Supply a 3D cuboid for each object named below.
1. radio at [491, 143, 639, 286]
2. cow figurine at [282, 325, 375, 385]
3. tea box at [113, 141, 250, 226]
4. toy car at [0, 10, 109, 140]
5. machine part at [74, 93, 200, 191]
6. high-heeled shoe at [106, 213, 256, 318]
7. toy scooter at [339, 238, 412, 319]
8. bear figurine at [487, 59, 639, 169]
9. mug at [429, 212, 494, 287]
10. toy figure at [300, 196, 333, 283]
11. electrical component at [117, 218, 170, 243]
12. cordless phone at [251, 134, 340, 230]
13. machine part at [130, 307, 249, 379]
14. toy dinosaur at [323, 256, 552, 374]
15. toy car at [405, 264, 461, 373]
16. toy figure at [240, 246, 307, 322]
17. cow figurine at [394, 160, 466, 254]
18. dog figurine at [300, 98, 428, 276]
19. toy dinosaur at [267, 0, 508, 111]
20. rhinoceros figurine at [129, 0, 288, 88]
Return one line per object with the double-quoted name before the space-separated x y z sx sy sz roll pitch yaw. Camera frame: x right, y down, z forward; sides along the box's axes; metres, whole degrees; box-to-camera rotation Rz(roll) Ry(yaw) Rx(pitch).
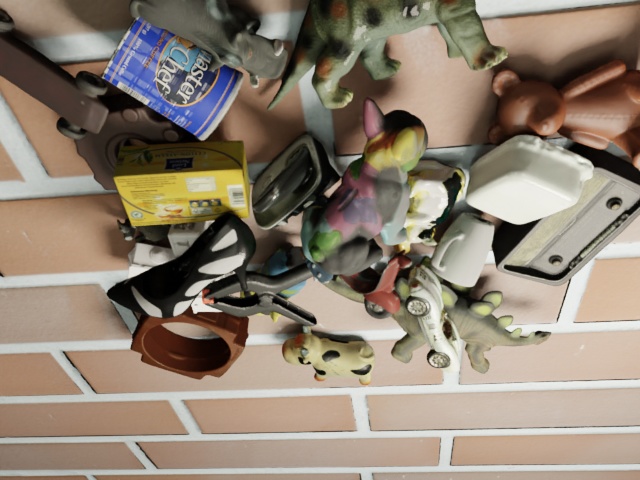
"radio" 0.383 -0.030 0.832 0.131 0.073 0.229 18 133 -14
"cow figurine" 0.018 0.238 1.111 0.195 0.085 0.127 6 141 0
"tea box" -0.186 -0.078 0.746 0.170 0.068 0.098 -2 138 -3
"toy car" -0.362 -0.211 0.691 0.202 0.053 0.089 32 114 -7
"machine part" -0.263 -0.131 0.783 0.179 0.056 0.179 2 135 2
"high-heeled shoe" -0.211 0.033 0.777 0.249 0.086 0.145 -7 131 3
"toy scooter" 0.077 0.034 0.865 0.184 0.075 0.135 48 139 8
"bear figurine" 0.321 -0.159 0.675 0.196 0.132 0.120 -3 123 -1
"mug" 0.225 0.009 0.863 0.109 0.081 0.107 8 111 -40
"toy figure" -0.002 -0.001 0.826 0.058 0.154 0.064 12 135 -12
"electrical component" -0.285 -0.026 0.894 0.102 0.045 0.078 -15 130 17
"cordless phone" -0.061 -0.060 0.747 0.146 0.184 0.088 -37 98 32
"machine part" -0.258 0.183 1.071 0.201 0.087 0.201 23 130 -19
"toy dinosaur" 0.195 0.127 0.984 0.472 0.105 0.198 9 127 1
"toy car" 0.189 0.131 0.884 0.056 0.073 0.201 -12 118 23
"toy figure" -0.077 0.071 0.955 0.089 0.082 0.180 36 136 -4
"cow figurine" 0.165 -0.046 0.837 0.098 0.068 0.167 1 136 -6
"dog figurine" 0.060 -0.071 0.707 0.191 0.109 0.219 -33 150 -26
"toy dinosaur" 0.075 -0.267 0.596 0.405 0.131 0.192 -10 117 23
"rhinoceros figurine" -0.121 -0.248 0.618 0.190 0.112 0.073 19 130 -37
